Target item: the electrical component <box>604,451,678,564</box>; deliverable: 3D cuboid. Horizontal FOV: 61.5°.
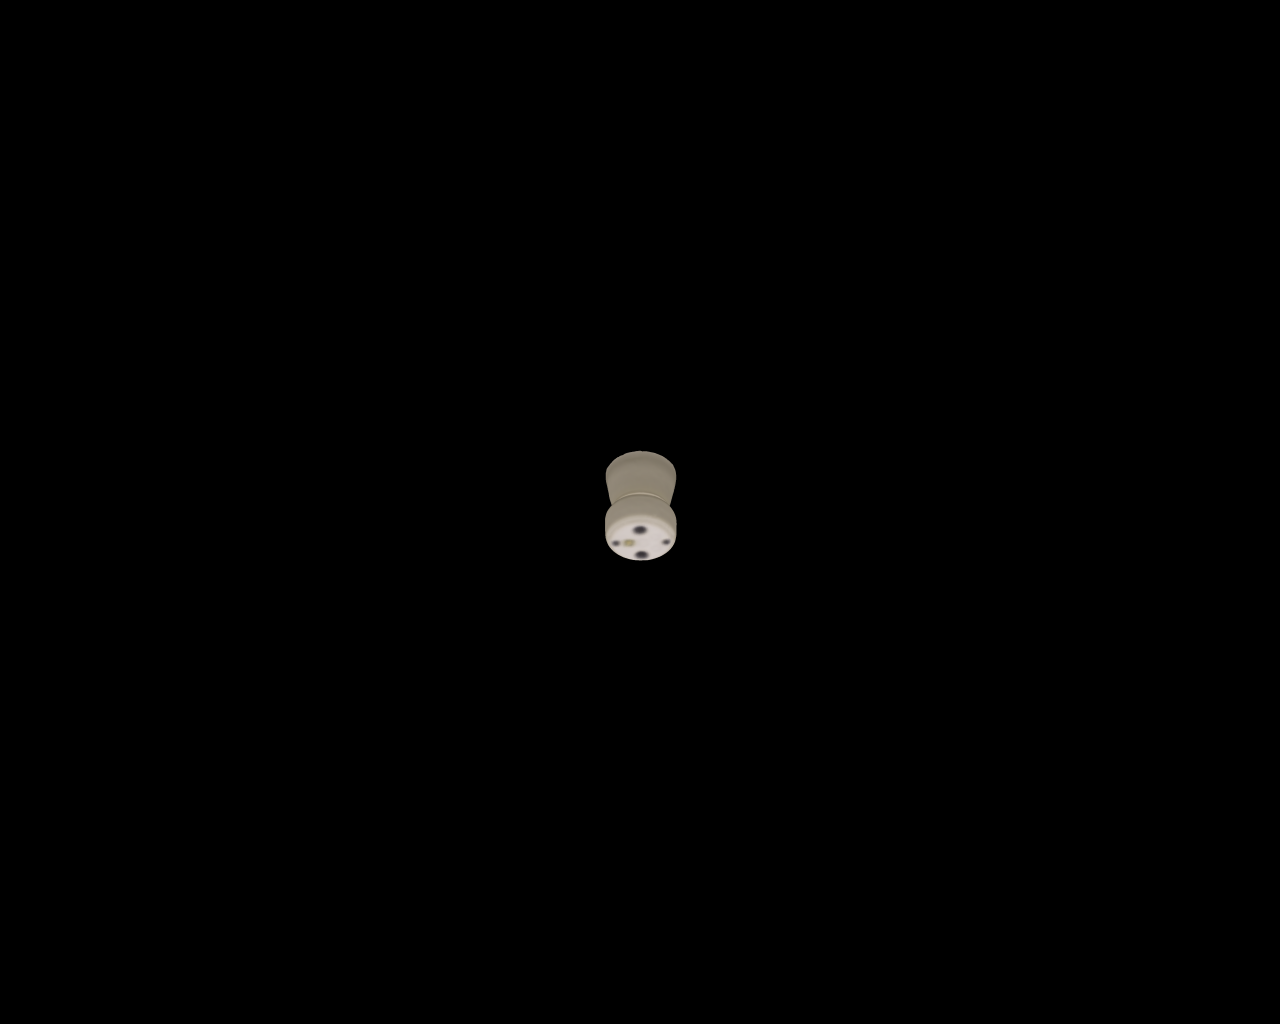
[{"bbox_3d":[0.001,-0.003,0.650,0.045,0.055,0.044,0,-40,0],"label":"electrical component"}]
